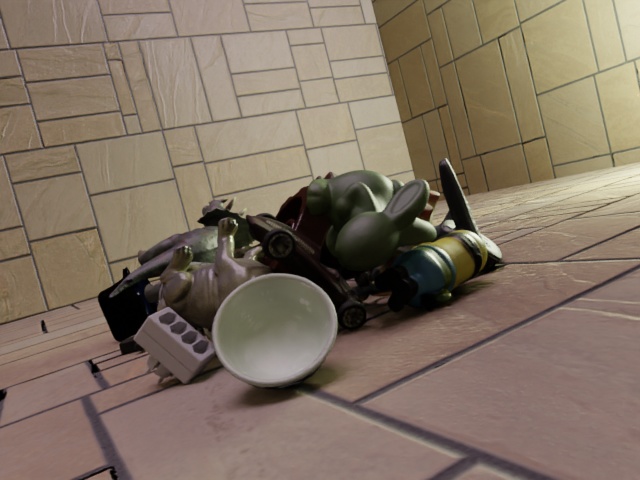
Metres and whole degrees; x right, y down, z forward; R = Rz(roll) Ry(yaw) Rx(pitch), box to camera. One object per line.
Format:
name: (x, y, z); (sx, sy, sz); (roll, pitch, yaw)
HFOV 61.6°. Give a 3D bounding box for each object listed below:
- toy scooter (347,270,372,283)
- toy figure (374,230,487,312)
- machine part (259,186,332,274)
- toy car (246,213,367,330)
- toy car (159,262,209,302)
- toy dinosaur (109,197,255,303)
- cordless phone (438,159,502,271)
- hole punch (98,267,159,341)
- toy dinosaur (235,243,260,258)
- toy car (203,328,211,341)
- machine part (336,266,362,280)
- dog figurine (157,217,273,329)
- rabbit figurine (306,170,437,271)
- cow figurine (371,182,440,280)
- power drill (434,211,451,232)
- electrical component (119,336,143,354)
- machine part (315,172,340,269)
toy scooter: (0.104, 0.043, 0.935); (0.184, 0.075, 0.135); (-15, 7, 2)
toy figure: (0.155, 0.040, 0.713); (0.089, 0.082, 0.180); (-15, 0, 44)
machine part: (-0.045, 0.003, 0.845); (0.056, 0.179, 0.179); (31, -14, -19)
toy car: (-0.013, 0.034, 0.671); (0.053, 0.202, 0.089); (-43, 24, 0)
toy car: (-0.222, 0.092, 0.933); (0.161, 0.103, 0.109); (-43, -1, 13)
toy dinosaur: (-0.245, 0.021, 1.072); (0.192, 0.131, 0.405); (-33, 10, 13)
cordless phone: (0.226, -0.041, 0.873); (0.089, 0.184, 0.146); (-18, 2, 18)
hole punch: (-0.361, 0.129, 1.073); (0.116, 0.142, 0.092); (-26, -7, 31)
toy dinosaur: (-0.196, 0.061, 1.355); (0.199, 0.105, 0.471); (-23, 3, -12)
toy car: (-0.124, 0.106, 0.848); (0.056, 0.073, 0.201); (-17, 3, 21)
machine part: (0.005, 0.075, 0.807); (0.139, 0.039, 0.084); (-41, -13, 12)
dog figurine: (-0.109, 0.090, 0.658); (0.172, 0.191, 0.121); (-44, -43, 10)
rabbit figurine: (0.068, -0.014, 0.694); (0.159, 0.121, 0.170); (-12, 27, 7)
cow figurine: (0.133, -0.007, 0.854); (0.086, 0.127, 0.195); (15, 24, 11)
power drill: (0.174, -0.012, 1.056); (0.207, 0.086, 0.231); (-13, -23, -5)
electrical component: (-0.313, 0.176, 0.926); (0.063, 0.021, 0.094); (-15, 4, 1)
machine part: (-0.002, -0.003, 0.953); (0.201, 0.087, 0.201); (-48, 26, 24)
